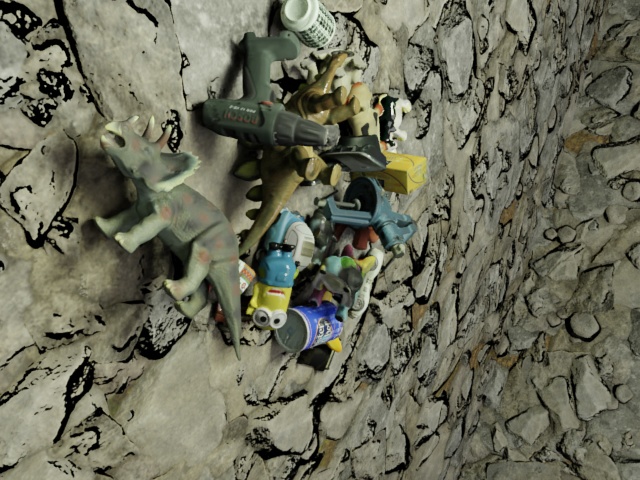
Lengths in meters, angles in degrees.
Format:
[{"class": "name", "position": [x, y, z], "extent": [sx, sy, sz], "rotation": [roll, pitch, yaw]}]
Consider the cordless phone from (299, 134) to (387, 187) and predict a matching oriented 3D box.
[{"class": "cordless phone", "position": [0.048, -0.164, 1.200], "extent": [0.184, 0.147, 0.088], "rotation": [-38, 122, -42]}]

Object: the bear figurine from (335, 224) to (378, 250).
[{"class": "bear figurine", "position": [0.119, -0.030, 1.378], "extent": [0.195, 0.120, 0.132], "rotation": [28, 83, -59]}]

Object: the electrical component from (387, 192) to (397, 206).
[{"class": "electrical component", "position": [0.190, -0.144, 1.486], "extent": [0.078, 0.045, 0.102], "rotation": [40, 70, -53]}]

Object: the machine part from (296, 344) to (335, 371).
[{"class": "machine part", "position": [-0.005, 0.305, 1.400], "extent": [0.138, 0.039, 0.084], "rotation": [19, 95, -56]}]

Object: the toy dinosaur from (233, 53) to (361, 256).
[{"class": "toy dinosaur", "position": [-0.060, -0.156, 1.014], "extent": [0.105, 0.199, 0.471], "rotation": [37, 73, -53]}]

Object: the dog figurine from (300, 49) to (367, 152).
[{"class": "dog figurine", "position": [0.027, -0.306, 1.180], "extent": [0.172, 0.121, 0.190], "rotation": [-37, 144, -37]}]

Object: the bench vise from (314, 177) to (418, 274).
[{"class": "bench vise", "position": [0.094, -0.053, 1.192], "extent": [0.240, 0.129, 0.223], "rotation": [6, 60, -36]}]

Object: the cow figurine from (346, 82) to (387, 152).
[{"class": "cow figurine", "position": [0.095, -0.279, 1.280], "extent": [0.127, 0.086, 0.194], "rotation": [-45, 136, -43]}]

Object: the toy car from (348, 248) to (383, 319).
[{"class": "toy car", "position": [0.119, 0.117, 1.453], "extent": [0.073, 0.056, 0.201], "rotation": [160, -51, -82]}]

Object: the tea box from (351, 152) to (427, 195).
[{"class": "tea box", "position": [0.170, -0.172, 1.342], "extent": [0.098, 0.170, 0.068], "rotation": [-36, 131, -43]}]

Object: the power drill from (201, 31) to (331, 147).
[{"class": "power drill", "position": [-0.084, -0.260, 0.947], "extent": [0.086, 0.232, 0.207], "rotation": [51, 44, -73]}]

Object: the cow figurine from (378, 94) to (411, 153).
[{"class": "cow figurine", "position": [0.176, -0.287, 1.394], "extent": [0.098, 0.068, 0.167], "rotation": [4, 96, -48]}]

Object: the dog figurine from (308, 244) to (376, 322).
[{"class": "dog figurine", "position": [0.065, 0.073, 1.280], "extent": [0.219, 0.109, 0.191], "rotation": [-54, 164, -45]}]

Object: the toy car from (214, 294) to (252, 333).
[{"class": "toy car", "position": [-0.141, 0.146, 1.145], "extent": [0.202, 0.053, 0.089], "rotation": [3, 103, -55]}]

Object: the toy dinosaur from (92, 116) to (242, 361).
[{"class": "toy dinosaur", "position": [-0.206, -0.009, 0.854], "extent": [0.192, 0.131, 0.404], "rotation": [-46, 113, -18]}]

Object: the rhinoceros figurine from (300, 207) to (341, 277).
[{"class": "rhinoceros figurine", "position": [-0.003, -0.004, 1.255], "extent": [0.112, 0.073, 0.190], "rotation": [30, 78, -52]}]

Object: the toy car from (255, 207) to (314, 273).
[{"class": "toy car", "position": [-0.062, 0.016, 1.159], "extent": [0.109, 0.103, 0.161], "rotation": [20, 88, -55]}]

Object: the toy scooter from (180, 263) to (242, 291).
[{"class": "toy scooter", "position": [-0.194, 0.029, 0.958], "extent": [0.075, 0.135, 0.183], "rotation": [-10, 109, -51]}]

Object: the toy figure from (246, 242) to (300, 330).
[{"class": "toy figure", "position": [-0.090, 0.093, 1.078], "extent": [0.089, 0.082, 0.180], "rotation": [-1, 101, -77]}]
